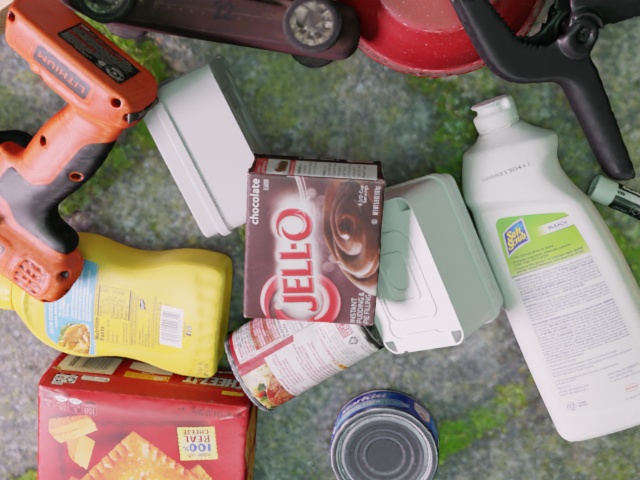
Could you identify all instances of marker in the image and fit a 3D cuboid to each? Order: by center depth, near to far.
[{"bbox_3d":[0.252,-0.015,0.769,0.121,0.020,0.020,24,106,-1],"label":"marker"}]

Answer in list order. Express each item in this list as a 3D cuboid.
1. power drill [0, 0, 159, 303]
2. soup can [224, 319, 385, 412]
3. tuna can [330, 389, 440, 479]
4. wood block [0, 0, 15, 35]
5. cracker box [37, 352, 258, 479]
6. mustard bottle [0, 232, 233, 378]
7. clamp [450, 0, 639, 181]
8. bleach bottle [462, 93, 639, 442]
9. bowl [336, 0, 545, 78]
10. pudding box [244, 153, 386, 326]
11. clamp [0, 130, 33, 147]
[{"bbox_3d":[-0.209,-0.070,0.716,0.184,0.057,0.188,37,119,-5],"label":"power drill"},{"bbox_3d":[-0.011,0.074,0.795,0.102,0.068,0.068,-30,101,12],"label":"soup can"},{"bbox_3d":[0.050,0.162,0.831,0.086,0.033,0.086,1,106,5],"label":"tuna can"},{"bbox_3d":[-0.285,-0.230,0.726,0.091,0.090,0.206,-32,101,13],"label":"wood block"},{"bbox_3d":[-0.136,0.205,0.842,0.164,0.072,0.214,6,107,4],"label":"cracker box"},{"bbox_3d":[-0.165,0.044,0.806,0.191,0.058,0.096,9,117,3],"label":"mustard bottle"},{"bbox_3d":[0.167,-0.129,0.706,0.209,0.036,0.165,10,110,-23],"label":"clamp"},{"bbox_3d":[0.174,0.014,0.764,0.103,0.068,0.251,-21,100,11],"label":"bleach bottle"},{"bbox_3d":[0.080,-0.188,0.720,0.162,0.055,0.162,1,105,5],"label":"bowl"},{"bbox_3d":[-0.005,0.001,0.715,0.090,0.039,0.113,3,116,0],"label":"pudding box"},{"bbox_3d":[-0.297,-0.061,0.797,0.171,0.039,0.120,34,86,3],"label":"clamp"}]
